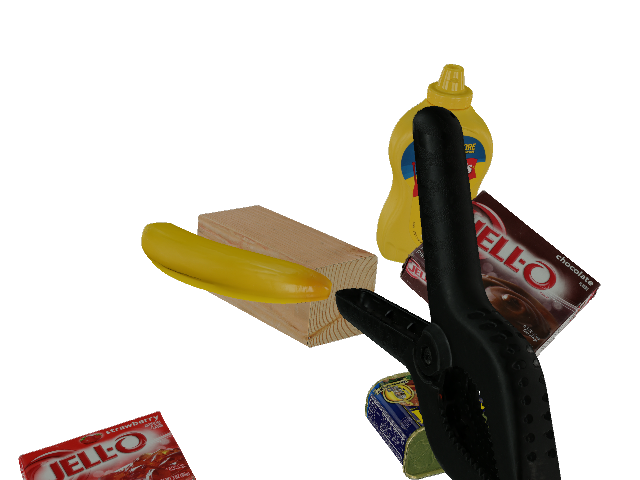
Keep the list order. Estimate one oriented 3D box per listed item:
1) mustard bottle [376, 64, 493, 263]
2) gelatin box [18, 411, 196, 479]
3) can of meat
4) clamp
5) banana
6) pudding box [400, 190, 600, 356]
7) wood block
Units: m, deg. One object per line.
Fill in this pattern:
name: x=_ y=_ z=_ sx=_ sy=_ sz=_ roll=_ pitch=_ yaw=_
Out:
mustard bottle: x=0.110 y=-0.071 z=0.997 sx=0.096 sy=0.192 sz=0.058 roll=2 pitch=28 yaw=-7
gelatin box: x=-0.123 y=0.140 z=0.615 sx=0.089 sy=0.030 sz=0.073 roll=-15 pitch=27 yaw=-19
can of meat: x=0.101 y=0.161 z=0.967 sx=0.102 sy=0.057 sz=0.084 roll=-9 pitch=31 yaw=-23
clamp: x=0.070 y=0.046 z=0.542 sx=0.036 sy=0.165 sz=0.210 roll=-6 pitch=45 yaw=-23
banana: x=-0.081 y=0.014 z=0.824 sx=0.069 sy=0.037 sz=0.198 roll=-19 pitch=28 yaw=-41
pudding box: x=0.128 y=0.029 z=0.765 sx=0.089 sy=0.113 sz=0.039 roll=-39 pitch=-17 yaw=-31
wood block: x=-0.043 y=0.034 z=1.180 sx=0.090 sy=0.090 sz=0.206 roll=-10 pitch=23 yaw=-40
